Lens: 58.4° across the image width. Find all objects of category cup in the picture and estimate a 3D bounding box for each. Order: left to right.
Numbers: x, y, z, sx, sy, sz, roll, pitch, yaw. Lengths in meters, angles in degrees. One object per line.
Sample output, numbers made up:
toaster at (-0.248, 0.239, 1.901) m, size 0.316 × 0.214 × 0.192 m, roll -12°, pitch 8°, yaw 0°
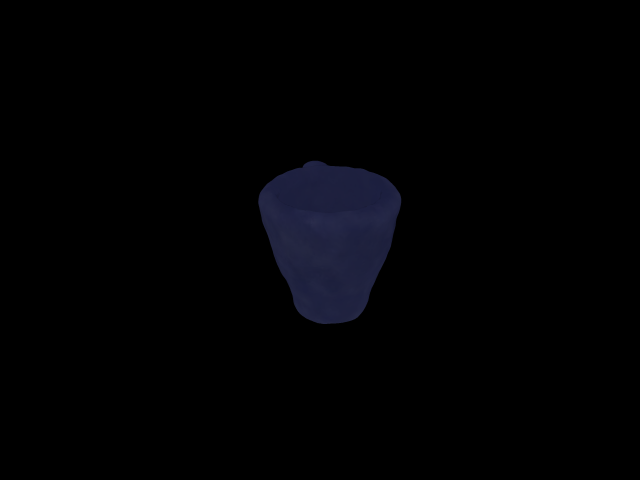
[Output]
cup at (0.004, 0.001, 0.400) m, size 0.092 × 0.095 × 0.117 m, roll -5°, pitch 28°, yaw -10°
